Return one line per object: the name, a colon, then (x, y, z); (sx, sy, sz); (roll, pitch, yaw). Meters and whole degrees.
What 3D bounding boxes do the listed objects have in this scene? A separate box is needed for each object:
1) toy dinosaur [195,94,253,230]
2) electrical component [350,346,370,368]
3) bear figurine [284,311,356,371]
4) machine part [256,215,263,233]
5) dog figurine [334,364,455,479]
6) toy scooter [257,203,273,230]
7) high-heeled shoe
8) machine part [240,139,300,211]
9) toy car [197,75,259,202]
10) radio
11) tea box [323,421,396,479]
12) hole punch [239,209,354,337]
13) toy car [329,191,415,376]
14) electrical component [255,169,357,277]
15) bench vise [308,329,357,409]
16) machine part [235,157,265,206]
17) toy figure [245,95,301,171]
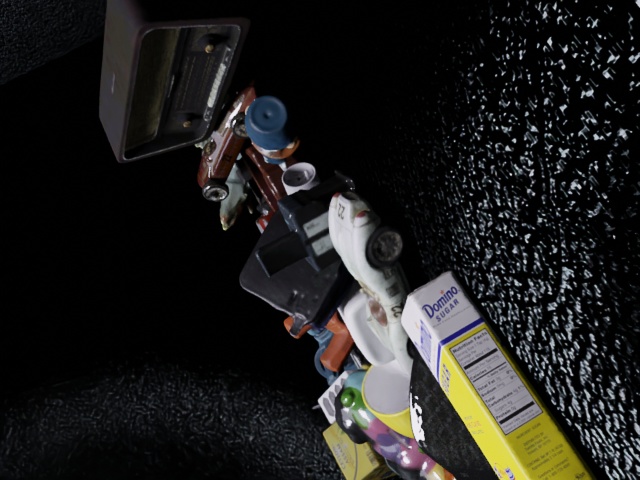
toy dinosaur: (-0.201, -0.225, 1.026); (0.192, 0.131, 0.405); (99, 147, -78)
electrical component: (0.098, 0.209, 0.890); (0.115, 0.058, 0.134); (58, 172, 0)
bear figurine: (0.005, 0.116, 0.888); (0.120, 0.132, 0.196); (45, 169, -13)
machine part: (-0.066, 0.016, 1.151); (0.243, 0.079, 0.079); (63, 172, -15)
dog figurine: (0.129, 0.276, 0.711); (0.191, 0.108, 0.219); (39, 179, -25)
toy scooter: (-0.053, -0.015, 0.973); (0.135, 0.075, 0.184); (62, 168, -13)
high-heeled shoe: (0.160, 0.197, 0.511); (0.145, 0.086, 0.248); (7, -113, -61)
machine part: (-0.054, -0.082, 0.793); (0.179, 0.056, 0.179); (57, 172, 13)
toy car: (-0.130, -0.138, 0.741); (0.202, 0.053, 0.089); (128, 145, -48)
radio: (-0.170, -0.188, 0.606); (0.073, 0.131, 0.229); (61, 147, 12)
tea box: (0.096, 0.336, 0.889); (0.169, 0.068, 0.098); (18, -149, -48)
hole punch: (-0.011, 0.038, 0.621); (0.116, 0.142, 0.092); (26, 170, 32)
toy car: (0.060, 0.043, 0.509); (0.201, 0.056, 0.074); (64, 172, -29)
electrical component: (-0.009, -0.009, 0.531); (0.074, 0.119, 0.048); (61, 172, -27)
bench vise: (0.028, 0.230, 1.114); (0.223, 0.129, 0.241); (55, -167, -27)
machine part: (-0.105, -0.114, 0.914); (0.039, 0.084, 0.138); (33, 161, 16)
toy figure: (-0.053, -0.122, 0.627); (0.154, 0.058, 0.064); (102, 144, -86)
